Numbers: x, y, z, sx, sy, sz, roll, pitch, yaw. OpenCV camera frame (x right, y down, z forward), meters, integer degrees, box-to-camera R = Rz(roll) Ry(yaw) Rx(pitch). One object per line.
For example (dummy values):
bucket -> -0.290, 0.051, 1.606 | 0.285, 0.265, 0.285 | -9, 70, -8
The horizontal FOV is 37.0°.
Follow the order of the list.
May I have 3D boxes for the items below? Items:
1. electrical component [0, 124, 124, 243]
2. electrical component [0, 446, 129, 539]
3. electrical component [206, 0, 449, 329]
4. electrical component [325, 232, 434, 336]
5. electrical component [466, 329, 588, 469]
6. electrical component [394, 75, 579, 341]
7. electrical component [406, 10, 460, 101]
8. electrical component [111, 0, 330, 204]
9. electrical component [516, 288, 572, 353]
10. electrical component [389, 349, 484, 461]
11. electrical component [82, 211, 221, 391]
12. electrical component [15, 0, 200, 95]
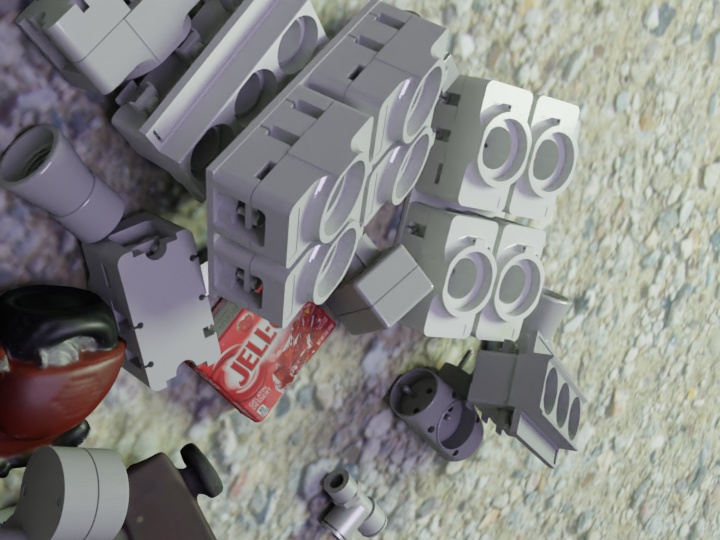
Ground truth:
electrical component -> -0.164, -0.045, 0.602 | 0.044, 0.044, 0.065 | -54, 136, -12
electrical component -> -0.184, 0.156, 0.576 | 0.074, 0.052, 0.138 | 11, 111, -41
electrical component -> -0.013, -0.065, 0.643 | 0.186, 0.060, 0.105 | -53, 162, -36
electrical component -> 0.000, 0.000, 0.744 | 0.047, 0.066, 0.076 | -41, 98, -22
electrical component -> 0.131, 0.101, 0.839 | 0.121, 0.063, 0.078 | 44, 57, -58
electrical component -> 0.093, -0.043, 0.804 | 0.105, 0.060, 0.186 | 7, 101, -41
electrical component -> 0.033, -0.142, 0.730 | 0.066, 0.048, 0.055 | -50, 138, -15
electrical component -> -0.081, -0.110, 0.624 | 0.121, 0.063, 0.078 | -54, 153, -12
electrical component -> 0.145, 0.049, 0.894 | 0.044, 0.044, 0.065 | 9, 104, -42
electrical component -> 0.071, 0.100, 0.847 | 0.079, 0.044, 0.077 | -54, 132, -13
electrical component -> -0.127, 0.017, 0.644 | 0.050, 0.056, 0.089 | -26, 121, -31
electrical component -> -0.131, -0.143, 0.588 | 0.089, 0.050, 0.055 | -50, 130, -15
